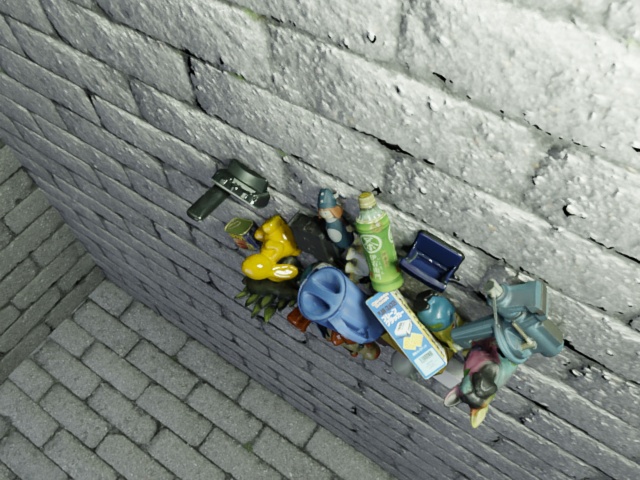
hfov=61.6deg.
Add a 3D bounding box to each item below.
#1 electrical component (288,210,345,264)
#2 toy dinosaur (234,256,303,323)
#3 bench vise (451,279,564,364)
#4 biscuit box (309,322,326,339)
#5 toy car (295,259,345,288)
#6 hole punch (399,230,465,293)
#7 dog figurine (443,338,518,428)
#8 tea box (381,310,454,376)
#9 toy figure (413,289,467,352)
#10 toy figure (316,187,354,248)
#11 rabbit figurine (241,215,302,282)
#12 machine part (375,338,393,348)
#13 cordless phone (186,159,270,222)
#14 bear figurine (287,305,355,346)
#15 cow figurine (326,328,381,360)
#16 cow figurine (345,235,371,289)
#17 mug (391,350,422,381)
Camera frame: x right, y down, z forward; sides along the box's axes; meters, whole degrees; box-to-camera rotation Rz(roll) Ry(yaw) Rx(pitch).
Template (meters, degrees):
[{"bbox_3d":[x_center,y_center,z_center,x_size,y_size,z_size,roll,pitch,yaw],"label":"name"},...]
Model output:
[{"bbox_3d":[-0.003,-0.004,1.324,0.134,0.058,0.114,20,150,34],"label":"electrical component"},{"bbox_3d":[-0.130,0.143,1.566,0.105,0.198,0.472,47,155,-23],"label":"toy dinosaur"},{"bbox_3d":[0.349,0.170,1.058,0.223,0.129,0.241,31,141,-29],"label":"bench vise"},{"bbox_3d":[-0.016,0.229,1.710,0.059,0.063,0.202,19,147,36],"label":"biscuit box"},{"bbox_3d":[0.011,0.094,1.403,0.109,0.161,0.103,41,111,11],"label":"toy car"},{"bbox_3d":[0.221,0.058,1.104,0.142,0.092,0.115,29,156,12],"label":"hole punch"},{"bbox_3d":[0.350,0.305,1.187,0.108,0.219,0.191,38,153,9],"label":"dog figurine"},{"bbox_3d":[0.253,0.256,1.370,0.169,0.098,0.068,40,155,1],"label":"tea box"},{"bbox_3d":[0.280,0.183,1.237,0.180,0.082,0.089,43,175,-26],"label":"toy figure"},{"bbox_3d":[0.033,-0.049,1.210,0.064,0.058,0.154,-18,127,14],"label":"toy figure"},{"bbox_3d":[-0.136,0.045,1.443,0.162,0.173,0.122,51,148,-14],"label":"rabbit figurine"},{"bbox_3d":[0.167,0.231,1.487,0.179,0.056,0.179,30,154,16],"label":"machine part"},{"bbox_3d":[-0.224,-0.096,1.315,0.147,0.184,0.088,33,149,11],"label":"cordless phone"},{"bbox_3d":[0.025,0.240,1.492,0.196,0.132,0.120,41,173,20],"label":"bear figurine"},{"bbox_3d":[0.103,0.303,1.660,0.195,0.085,0.127,30,155,27],"label":"cow figurine"},{"bbox_3d":[0.114,0.064,1.278,0.098,0.068,0.167,24,152,16],"label":"cow figurine"},{"bbox_3d":[0.254,0.335,1.498,0.107,0.081,0.110,102,151,-53],"label":"mug"}]
